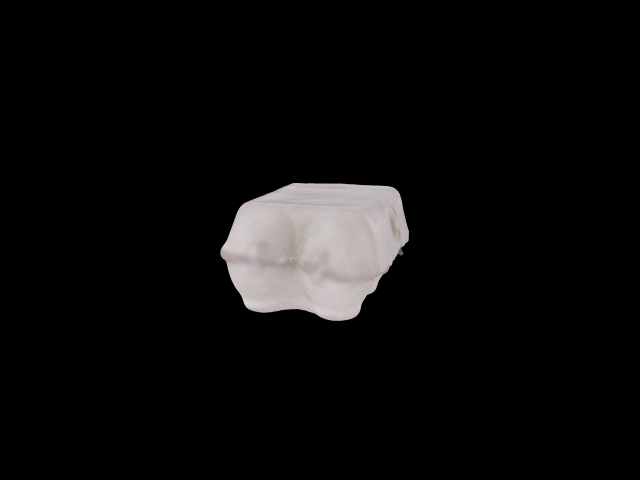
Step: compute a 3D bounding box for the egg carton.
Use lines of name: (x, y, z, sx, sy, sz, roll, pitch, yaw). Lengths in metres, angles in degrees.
egg carton: (0.004, 0.001, 0.400, 0.107, 0.069, 0.150, 4, 14, 15)
